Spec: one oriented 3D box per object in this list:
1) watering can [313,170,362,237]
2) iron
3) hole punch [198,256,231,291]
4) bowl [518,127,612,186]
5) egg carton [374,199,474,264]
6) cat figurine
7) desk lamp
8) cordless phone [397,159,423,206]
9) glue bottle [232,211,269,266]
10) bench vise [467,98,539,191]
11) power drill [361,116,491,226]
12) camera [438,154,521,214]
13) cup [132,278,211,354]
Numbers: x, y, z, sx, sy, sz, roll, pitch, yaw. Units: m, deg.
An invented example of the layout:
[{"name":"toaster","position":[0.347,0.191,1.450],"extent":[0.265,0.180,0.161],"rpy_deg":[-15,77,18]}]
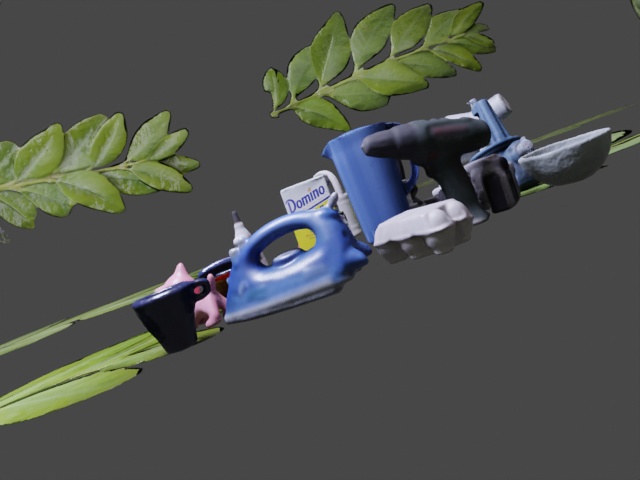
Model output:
[{"name":"watering can","position":[0.038,-0.095,1.546],"extent":[0.100,0.194,0.173],"rpy_deg":[-18,6,27]},{"name":"iron","position":[-0.056,0.030,0.891],"extent":[0.258,0.141,0.119],"rpy_deg":[-20,5,10]},{"name":"hole punch","position":[-0.194,0.083,1.175],"extent":[0.109,0.091,0.101],"rpy_deg":[-22,5,-15]},{"name":"bowl","position":[0.460,-0.145,1.061],"extent":[0.167,0.075,0.167],"rpy_deg":[-20,5,2]},{"name":"egg carton","position":[0.161,-0.013,0.892],"extent":[0.107,0.069,0.150],"rpy_deg":[-25,7,-42]},{"name":"cat figurine","position":[-0.222,0.096,0.999],"extent":[0.127,0.118,0.067],"rpy_deg":[-17,6,33]},{"name":"desk lamp","position":[0.408,-0.230,1.390],"extent":[0.202,0.213,0.118],"rpy_deg":[-18,6,30]},{"name":"cordless phone","position":[0.215,-0.168,1.660],"extent":[0.094,0.185,0.148],"rpy_deg":[-18,6,30]},{"name":"glue bottle","position":[-0.164,0.017,1.290],"extent":[0.037,0.173,0.078],"rpy_deg":[-18,6,22]},{"name":"bench vise","position":[0.398,-0.216,1.237],"extent":[0.122,0.220,0.207],"rpy_deg":[-23,6,-25]},{"name":"power drill","position":[0.204,-0.114,0.994],"extent":[0.230,0.208,0.075],"rpy_deg":[-22,5,-14]},{"name":"camera","position":[0.299,-0.101,1.090],"extent":[0.136,0.101,0.143],"rpy_deg":[-18,6,28]},{"name":"cup","position":[-0.211,0.116,0.869],"extent":[0.118,0.095,0.091],"rpy_deg":[-22,5,-19]}]
